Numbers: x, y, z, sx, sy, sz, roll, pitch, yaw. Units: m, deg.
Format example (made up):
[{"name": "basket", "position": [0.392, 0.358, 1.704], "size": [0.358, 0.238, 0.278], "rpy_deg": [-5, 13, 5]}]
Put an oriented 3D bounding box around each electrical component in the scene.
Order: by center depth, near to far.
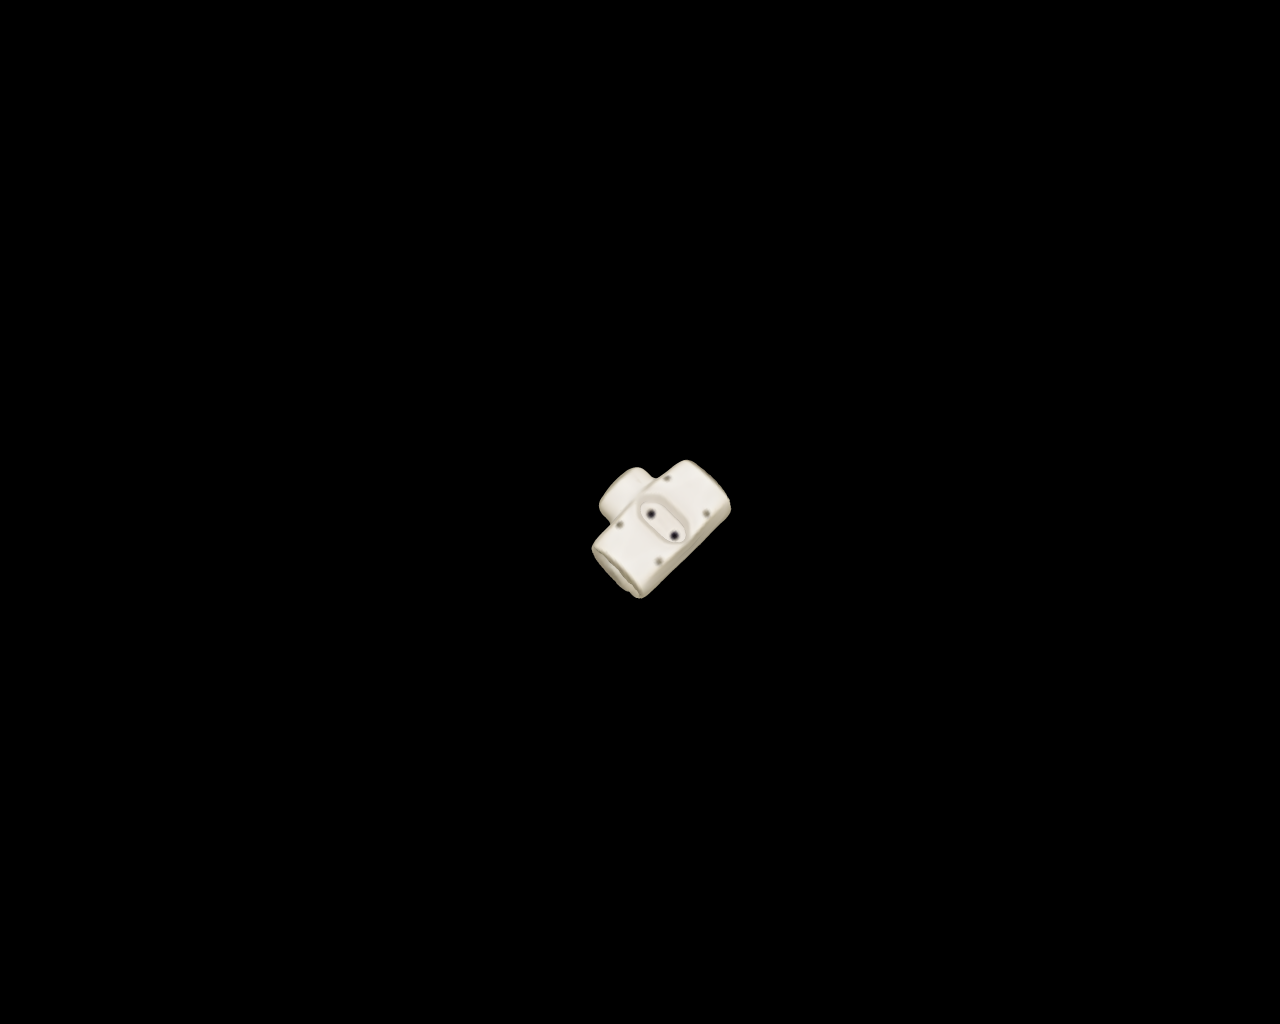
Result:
[{"name": "electrical component", "position": [0.001, -0.003, 0.650], "size": [0.077, 0.079, 0.043], "rpy_deg": [-43, -12, -11]}]
